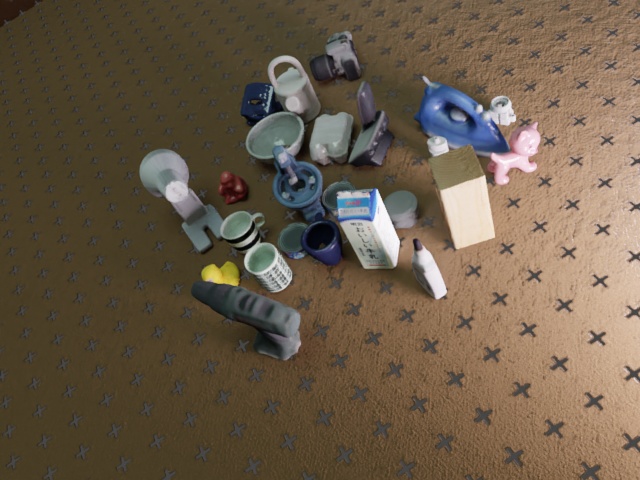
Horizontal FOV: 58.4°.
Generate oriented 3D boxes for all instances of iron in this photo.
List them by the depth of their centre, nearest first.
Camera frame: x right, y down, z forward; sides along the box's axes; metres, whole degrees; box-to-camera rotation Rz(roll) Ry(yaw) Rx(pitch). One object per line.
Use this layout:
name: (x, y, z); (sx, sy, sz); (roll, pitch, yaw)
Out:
iron: (0.335, -0.293, 1.336); (0.119, 0.142, 0.257); (-45, 52, -11)

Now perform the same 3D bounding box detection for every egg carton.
egg carton: (0.031, -0.266, 1.489); (0.107, 0.070, 0.150); (-3, 56, 21)

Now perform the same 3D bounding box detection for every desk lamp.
desk lamp: (-0.344, -0.108, 1.441); (0.118, 0.214, 0.202); (-39, 51, -6)

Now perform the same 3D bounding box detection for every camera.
camera: (0.037, -0.526, 1.647); (0.136, 0.101, 0.143); (-17, 52, 11)

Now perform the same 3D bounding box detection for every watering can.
watering can: (-0.072, -0.412, 1.553); (0.101, 0.195, 0.172); (-33, 51, -2)

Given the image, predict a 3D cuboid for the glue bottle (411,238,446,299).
glue bottle: (0.207, 0.048, 1.131); (0.037, 0.174, 0.078); (-35, 51, -3)

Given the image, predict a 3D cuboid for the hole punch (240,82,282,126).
hole punch: (-0.171, -0.389, 1.644); (0.108, 0.091, 0.101); (9, 61, 27)

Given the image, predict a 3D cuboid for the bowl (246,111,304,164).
bowl: (-0.110, -0.261, 1.540); (0.167, 0.075, 0.167); (-11, 54, 15)

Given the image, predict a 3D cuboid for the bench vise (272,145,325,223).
bench vise: (-0.082, -0.159, 1.364); (0.121, 0.220, 0.206); (-44, 52, -10)

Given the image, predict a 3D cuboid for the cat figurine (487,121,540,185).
cat figurine: (0.426, -0.198, 1.248); (0.128, 0.118, 0.067); (-26, 51, 4)

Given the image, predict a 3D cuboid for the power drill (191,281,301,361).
power drill: (-0.131, 0.164, 1.168); (0.228, 0.209, 0.076); (10, 62, 28)

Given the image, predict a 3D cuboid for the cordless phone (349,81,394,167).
cordless phone: (0.106, -0.280, 1.393); (0.093, 0.185, 0.148); (6, 60, 26)

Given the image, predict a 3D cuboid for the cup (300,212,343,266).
cup: (0.012, 0.005, 1.293); (0.091, 0.095, 0.117); (-15, 53, 12)

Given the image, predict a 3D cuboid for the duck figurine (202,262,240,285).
duck figurine: (-0.241, 0.088, 1.345); (0.077, 0.086, 0.105); (21, 67, 33)

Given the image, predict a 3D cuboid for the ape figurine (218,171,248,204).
ape figurine: (-0.232, -0.144, 1.498); (0.077, 0.092, 0.076); (24, 69, 34)
